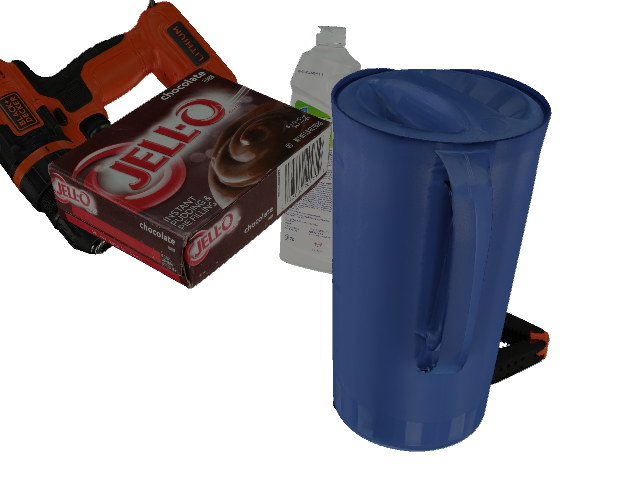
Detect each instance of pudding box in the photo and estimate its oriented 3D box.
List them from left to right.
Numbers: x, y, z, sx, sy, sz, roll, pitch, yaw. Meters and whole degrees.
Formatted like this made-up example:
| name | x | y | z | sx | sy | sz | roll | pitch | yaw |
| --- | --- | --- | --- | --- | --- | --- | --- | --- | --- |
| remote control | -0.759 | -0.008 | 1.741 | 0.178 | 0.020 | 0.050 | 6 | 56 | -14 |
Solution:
| name | x | y | z | sx | sy | sz | roll | pitch | yaw |
| --- | --- | --- | --- | --- | --- | --- | --- | --- | --- |
| pudding box | -0.062 | -0.035 | 0.529 | 0.090 | 0.039 | 0.113 | 27 | 46 | 26 |

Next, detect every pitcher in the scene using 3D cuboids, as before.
| name | x | y | z | sx | sy | sz | roll | pitch | yaw |
| --- | --- | --- | --- | --- | --- | --- | --- | --- | --- |
| pitcher | 0.068 | 0.020 | 0.691 | 0.145 | 0.243 | 0.149 | 22 | 34 | 32 |

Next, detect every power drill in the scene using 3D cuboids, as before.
| name | x | y | z | sx | sy | sz | roll | pitch | yaw |
| --- | --- | --- | --- | --- | --- | --- | --- | --- | --- |
| power drill | -0.158 | -0.095 | 0.817 | 0.187 | 0.184 | 0.057 | -31 | -16 | -28 |

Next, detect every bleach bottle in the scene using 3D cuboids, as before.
| name | x | y | z | sx | sy | sz | roll | pitch | yaw |
| --- | --- | --- | --- | --- | --- | --- | --- | --- | --- |
| bleach bottle | 0.011 | -0.096 | 1.118 | 0.103 | 0.251 | 0.067 | 13 | 16 | 34 |

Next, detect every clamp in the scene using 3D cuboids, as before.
| name | x | y | z | sx | sy | sz | roll | pitch | yaw |
| --- | --- | --- | --- | --- | --- | --- | --- | --- | --- |
| clamp | 0.110 | 0.105 | 1.020 | 0.210 | 0.164 | 0.036 | 6 | -43 | 8 |
